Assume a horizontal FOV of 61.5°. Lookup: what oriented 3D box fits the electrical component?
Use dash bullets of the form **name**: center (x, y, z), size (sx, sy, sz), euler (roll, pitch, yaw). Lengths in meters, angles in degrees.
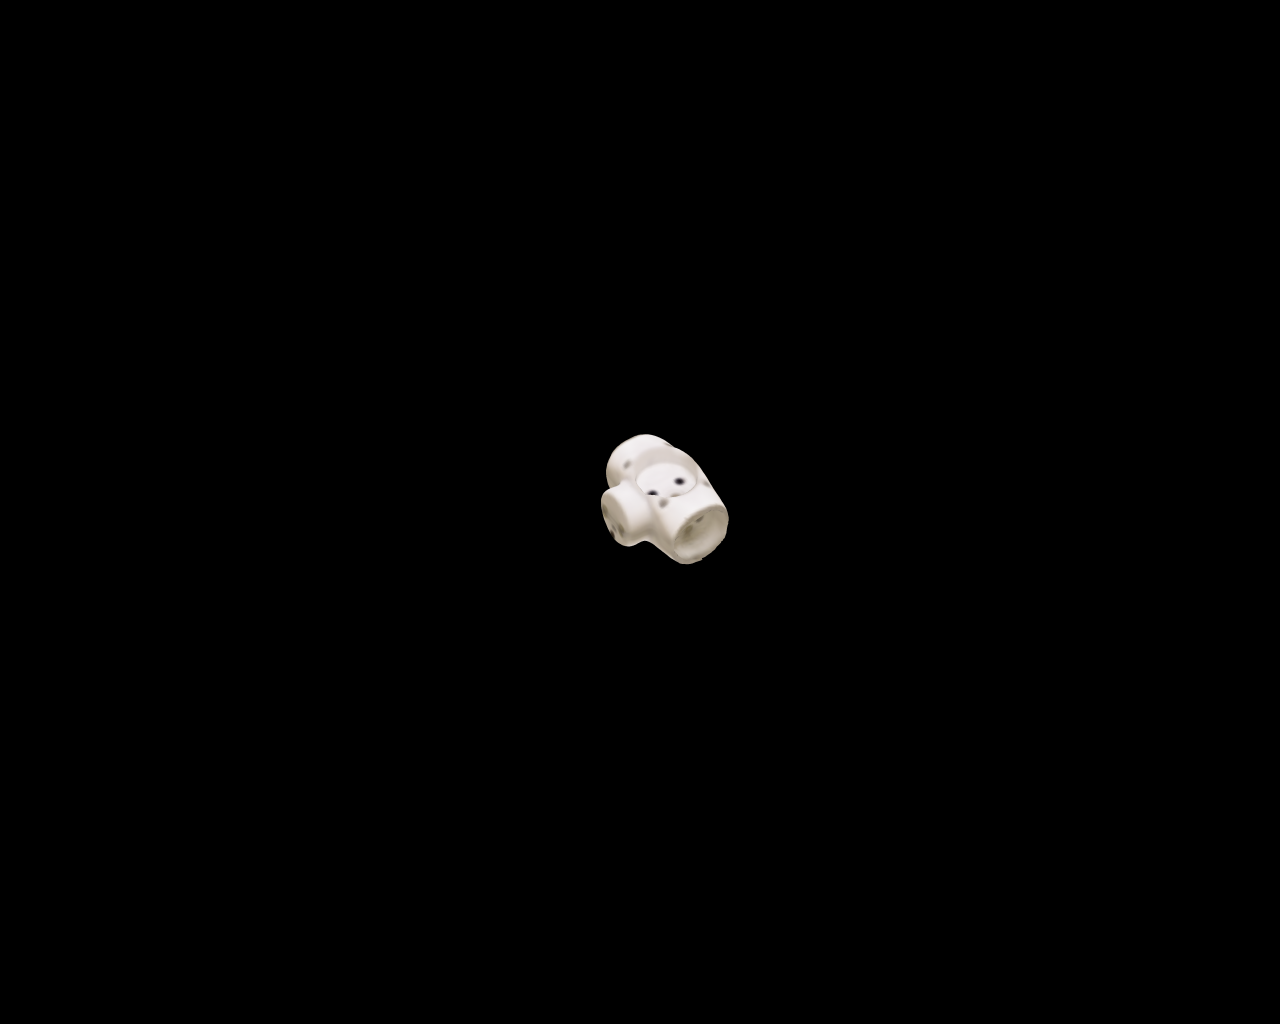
- **electrical component**: center (0.001, -0.003, 0.650), size (0.079, 0.044, 0.077), euler (-24, 50, -22)
